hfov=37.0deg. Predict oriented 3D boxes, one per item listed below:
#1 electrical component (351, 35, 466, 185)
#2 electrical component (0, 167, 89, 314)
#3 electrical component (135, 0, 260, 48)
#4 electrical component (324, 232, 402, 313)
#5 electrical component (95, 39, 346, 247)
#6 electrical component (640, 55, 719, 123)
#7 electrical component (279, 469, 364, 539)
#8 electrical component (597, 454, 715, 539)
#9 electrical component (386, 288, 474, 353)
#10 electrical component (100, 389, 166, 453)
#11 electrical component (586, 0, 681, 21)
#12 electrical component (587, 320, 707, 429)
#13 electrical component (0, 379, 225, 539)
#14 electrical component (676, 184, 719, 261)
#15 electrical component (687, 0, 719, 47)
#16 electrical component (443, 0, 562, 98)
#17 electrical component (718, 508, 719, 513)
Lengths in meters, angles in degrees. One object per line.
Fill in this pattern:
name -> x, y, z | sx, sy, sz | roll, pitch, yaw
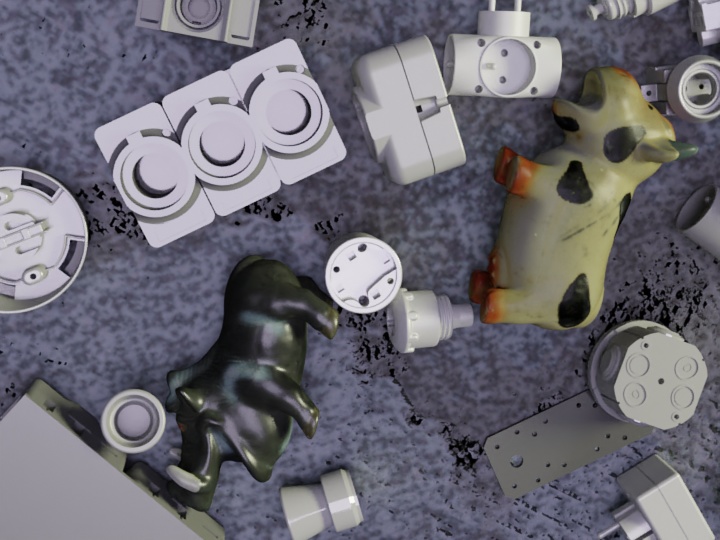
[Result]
electrical component -> 0.031, -0.112, 0.765 | 0.059, 0.053, 0.095 | -19, 101, -3
electrical component -> -0.238, -0.023, 0.744 | 0.099, 0.064, 0.099 | -1, 100, -7
electrical component -> -0.102, -0.218, 0.726 | 0.079, 0.063, 0.121 | 9, 99, -8
electrical component -> 0.000, 0.000, 0.784 | 0.055, 0.047, 0.055 | -1, 100, -6
electrical component -> -0.096, -0.089, 0.750 | 0.150, 0.061, 0.089 | -26, 102, -2
electrical component -> 0.241, -0.132, 0.785 | 0.066, 0.055, 0.048 | -8, 101, -5
electrical component -> -0.029, 0.178, 0.813 | 0.055, 0.045, 0.045 | -17, 101, -4
electrical component -> 0.224, 0.197, 0.845 | 0.077, 0.047, 0.065 | -32, 102, 0
electrical component -> 0.053, 0.036, 0.799 | 0.062, 0.048, 0.048 | -4, 100, -13
electrical component -> -0.163, 0.109, 0.774 | 0.044, 0.065, 0.044 | 1, 82, -11
electrical component -> 0.201, -0.202, 0.776 | 0.078, 0.040, 0.040 | -26, 102, -1
electrical component -> 0.219, 0.080, 0.819 | 0.080, 0.051, 0.080 | -1, 95, -9
electrical component -> -0.201, 0.180, 0.785 | 0.186, 0.060, 0.105 | 42, 93, -11
electrical component -> 0.285, -0.025, 0.815 | 0.081, 0.043, 0.043 | 33, 95, -11
electrical component -> 0.270, -0.202, 0.783 | 0.055, 0.048, 0.066 | -13, 101, 4
electrical component -> 0.102, -0.164, 0.768 | 0.077, 0.044, 0.079 | 1, 102, -7
electrical component -> 0.326, 0.191, 0.840 | 0.080, 0.080, 0.051 | 31, 101, -11
